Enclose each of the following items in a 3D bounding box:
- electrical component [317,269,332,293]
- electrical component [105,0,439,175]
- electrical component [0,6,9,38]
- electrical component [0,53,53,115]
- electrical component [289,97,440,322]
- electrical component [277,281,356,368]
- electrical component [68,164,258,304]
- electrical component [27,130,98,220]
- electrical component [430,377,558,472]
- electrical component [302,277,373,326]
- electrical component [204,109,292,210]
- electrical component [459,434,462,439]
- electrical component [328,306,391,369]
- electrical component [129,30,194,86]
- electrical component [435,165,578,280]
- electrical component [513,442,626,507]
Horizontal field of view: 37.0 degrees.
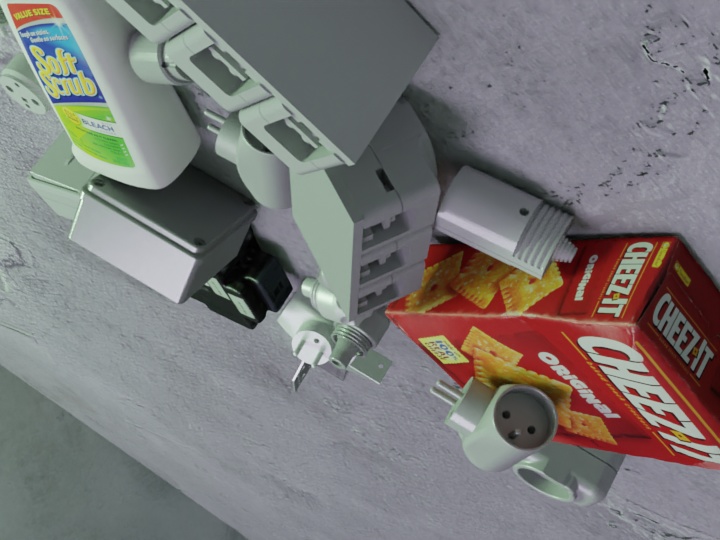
[{"bbox_3d":[0.000,0.000,0.822,0.062,0.043,0.043,7,147,46],"label":"electrical component"},{"bbox_3d":[-0.048,-0.130,0.538,0.150,0.089,0.062,42,157,-23],"label":"electrical component"},{"bbox_3d":[-0.277,-0.197,0.774,0.077,0.043,0.079,25,158,17],"label":"electrical component"},{"bbox_3d":[-0.235,-0.150,0.802,0.045,0.055,0.045,28,159,12],"label":"electrical component"},{"bbox_3d":[0.003,-0.043,0.663,0.089,0.062,0.150,62,168,20],"label":"electrical component"},{"bbox_3d":[-0.037,0.058,0.957,0.077,0.079,0.044,34,126,-4],"label":"electrical component"},{"bbox_3d":[-0.154,-0.039,0.853,0.109,0.108,0.056,30,120,6],"label":"electrical component"},{"bbox_3d":[-0.237,-0.079,0.951,0.096,0.061,0.061,17,154,34],"label":"electrical component"},{"bbox_3d":[0.083,0.097,0.714,0.079,0.043,0.077,31,158,2],"label":"electrical component"},{"bbox_3d":[-0.021,0.020,0.896,0.062,0.043,0.043,16,153,39],"label":"electrical component"},{"bbox_3d":[-0.071,-0.086,0.729,0.079,0.044,0.077,28,159,11],"label":"electrical component"},{"bbox_3d":[0.107,0.125,0.952,0.044,0.044,0.065,24,152,22],"label":"electrical component"},{"bbox_3d":[-0.004,0.055,0.921,0.043,0.062,0.043,28,158,12],"label":"electrical component"},{"bbox_3d":[-0.112,-0.137,0.681,0.078,0.040,0.040,12,151,42],"label":"electrical component"},{"bbox_3d":[0.090,-0.026,0.638,0.081,0.043,0.043,27,158,14],"label":"electrical component"},{"bbox_3d":[0.168,0.155,0.906,0.095,0.059,0.053,31,159,5],"label":"electrical component"}]
